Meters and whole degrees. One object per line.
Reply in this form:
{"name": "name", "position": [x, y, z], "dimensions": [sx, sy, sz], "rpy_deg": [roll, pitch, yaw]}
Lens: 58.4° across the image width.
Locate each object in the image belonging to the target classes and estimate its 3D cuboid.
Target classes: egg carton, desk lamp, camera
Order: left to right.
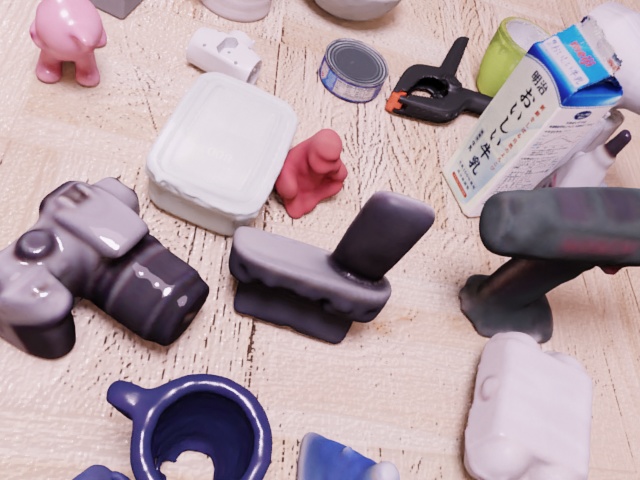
{"name": "camera", "position": [-0.166, 0.030, 0.450], "dimensions": [0.137, 0.100, 0.143], "rpy_deg": [35, 53, 4]}
{"name": "egg carton", "position": [0.187, 0.158, 0.519], "dimensions": [0.107, 0.069, 0.150], "rpy_deg": [26, 53, -3]}
{"name": "desk lamp", "position": [0.351, -0.142, 0.689], "dimensions": [0.118, 0.213, 0.203], "rpy_deg": [-23, 68, -31]}

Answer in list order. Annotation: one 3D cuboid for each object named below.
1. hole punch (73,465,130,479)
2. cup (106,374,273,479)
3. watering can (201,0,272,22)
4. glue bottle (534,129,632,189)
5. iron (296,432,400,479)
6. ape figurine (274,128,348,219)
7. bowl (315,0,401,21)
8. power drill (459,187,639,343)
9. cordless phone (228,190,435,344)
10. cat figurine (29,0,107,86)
{"name": "hole punch", "position": [-0.142, 0.201, 0.351], "dimensions": [0.108, 0.091, 0.101], "rpy_deg": [45, 54, 11]}
{"name": "cup", "position": [-0.099, 0.146, 0.402], "dimensions": [0.118, 0.095, 0.092], "rpy_deg": [30, 53, 0]}
{"name": "watering can", "position": [-0.083, -0.380, 0.693], "dimensions": [0.101, 0.194, 0.173], "rpy_deg": [32, 53, 2]}
{"name": "glue bottle", "position": [0.280, -0.061, 0.634], "dimensions": [0.037, 0.173, 0.078], "rpy_deg": [22, 53, -6]}
{"name": "iron", "position": [0.063, 0.233, 0.377], "dimensions": [0.119, 0.141, 0.258], "rpy_deg": [-16, 65, -29]}
{"name": "ape figurine", "position": [-0.005, -0.076, 0.587], "dimensions": [0.078, 0.092, 0.076], "rpy_deg": [4, 57, -18]}
{"name": "bowl", "position": [0.040, -0.363, 0.804], "dimensions": [0.168, 0.074, 0.167], "rpy_deg": [10, 55, -14]}
{"name": "power drill", "position": [0.238, 0.022, 0.541], "dimensions": [0.230, 0.208, 0.075], "rpy_deg": [8, 56, -16]}
{"name": "cordless phone", "position": [0.004, 0.002, 0.480], "dimensions": [0.148, 0.185, 0.094], "rpy_deg": [15, 54, -10]}
{"name": "cat figurine", "position": [-0.250, -0.220, 0.572], "dimensions": [0.067, 0.117, 0.127], "rpy_deg": [2, 57, -19]}
